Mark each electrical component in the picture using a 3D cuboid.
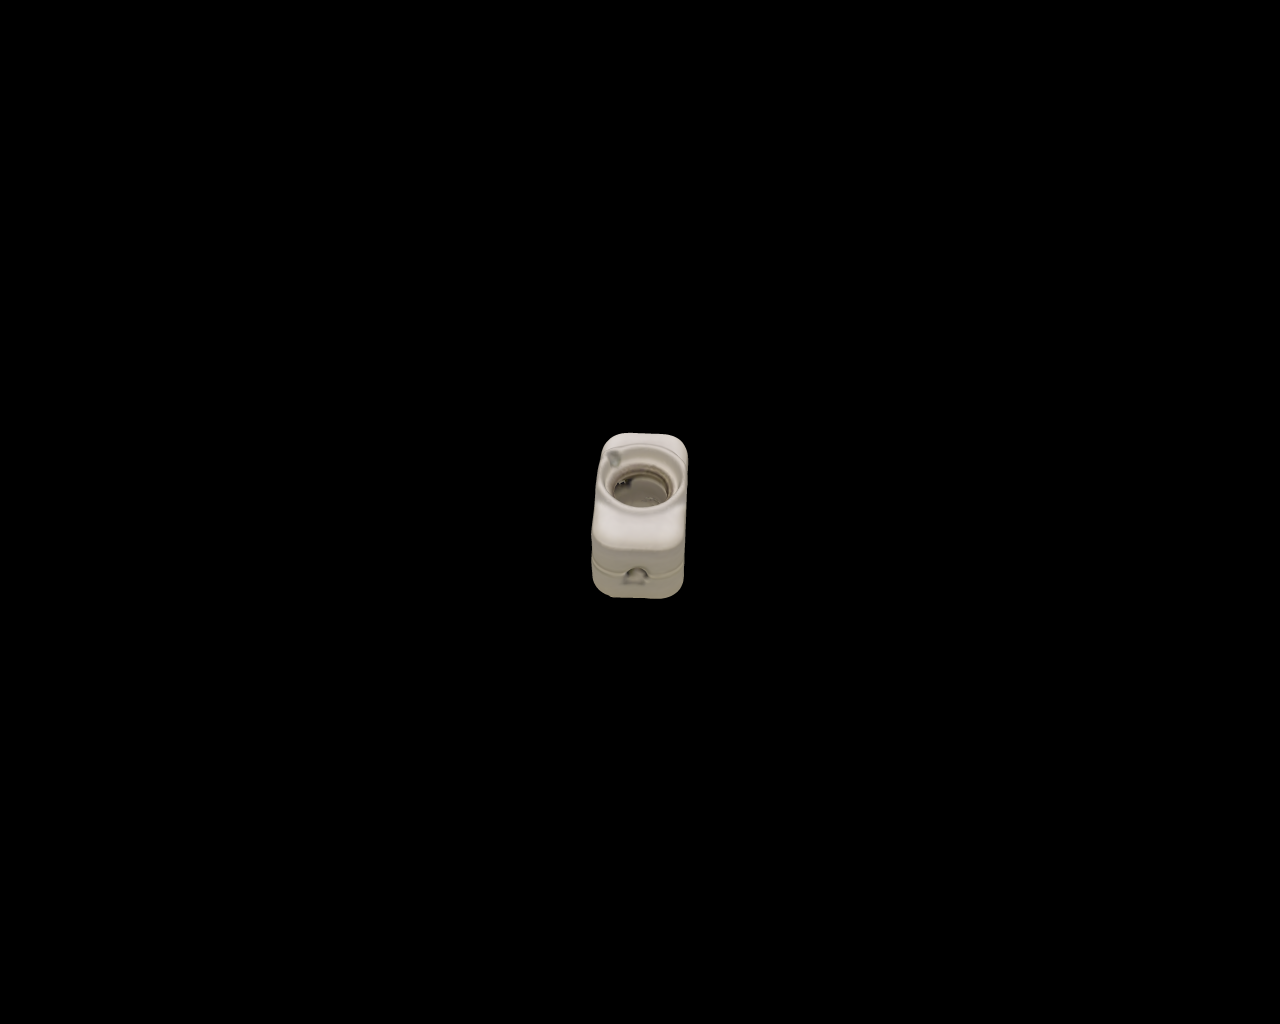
[{"bbox_3d":[0.001,-0.003,0.650,0.054,0.095,0.059,2,-43,2],"label":"electrical component"}]
